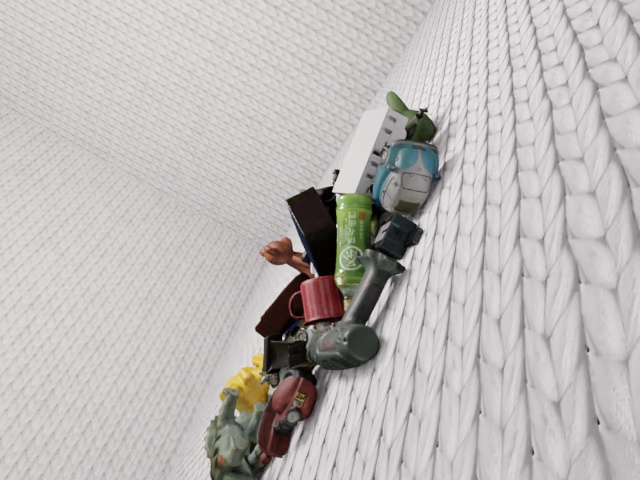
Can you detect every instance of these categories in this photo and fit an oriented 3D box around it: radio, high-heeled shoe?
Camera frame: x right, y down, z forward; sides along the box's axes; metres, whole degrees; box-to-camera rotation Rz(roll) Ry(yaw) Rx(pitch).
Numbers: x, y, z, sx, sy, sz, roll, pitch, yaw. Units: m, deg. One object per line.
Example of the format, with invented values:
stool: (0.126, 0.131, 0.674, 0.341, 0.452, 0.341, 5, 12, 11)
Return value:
radio: (-0.002, -0.004, 1.172, 0.073, 0.131, 0.229, -25, -31, -5)
high-heeled shoe: (0.009, -0.046, 1.275, 0.249, 0.086, 0.145, 155, 99, -87)

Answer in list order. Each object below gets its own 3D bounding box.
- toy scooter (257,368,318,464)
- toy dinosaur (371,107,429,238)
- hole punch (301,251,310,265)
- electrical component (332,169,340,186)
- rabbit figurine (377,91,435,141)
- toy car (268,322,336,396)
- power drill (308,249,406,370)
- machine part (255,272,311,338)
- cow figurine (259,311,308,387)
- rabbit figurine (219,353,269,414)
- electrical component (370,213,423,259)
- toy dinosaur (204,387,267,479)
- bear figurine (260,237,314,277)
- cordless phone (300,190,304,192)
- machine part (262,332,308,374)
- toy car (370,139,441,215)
toy scooter: (-0.066, 0.322, 0.965, 0.183, 0.075, 0.135, -57, 9, 42)
toy dinosaur: (0.128, -0.116, 1.239, 0.199, 0.105, 0.470, -86, 17, -57)
hole punch: (0.025, 0.037, 1.464, 0.142, 0.092, 0.115, -64, -22, -2)
electrical component: (0.062, -0.156, 1.242, 0.102, 0.045, 0.078, -136, 64, -74)
rabbit figurine: (0.196, -0.268, 1.245, 0.121, 0.159, 0.170, -52, 20, -13)
toy car: (-0.033, 0.236, 1.049, 0.201, 0.073, 0.056, -57, 47, 25)
power drill: (0.053, 0.120, 0.905, 0.207, 0.086, 0.232, -58, 8, -14)
machine part: (-0.068, 0.150, 1.179, 0.179, 0.056, 0.179, -49, -8, -9)
cow figurine: (-0.059, 0.253, 1.165, 0.195, 0.085, 0.127, -52, 5, 40)
rabbit figurine: (-0.146, 0.353, 1.354, 0.173, 0.122, 0.162, -44, 2, 15)
electrical component: (0.135, -0.004, 0.950, 0.075, 0.048, 0.119, -63, 6, -11)
toy dinosaur: (-0.170, 0.442, 1.090, 0.405, 0.131, 0.192, -114, 41, -76)
bear figurine: (-0.070, 0.039, 1.597, 0.132, 0.196, 0.120, -62, 4, -17)
cordless phone: (0.021, -0.094, 1.534, 0.146, 0.184, 0.088, -161, 96, -82)
machine part: (-0.072, 0.212, 1.007, 0.139, 0.039, 0.084, -15, 61, 56)
toy car: (0.154, -0.100, 0.991, 0.161, 0.109, 0.103, 115, 161, -45)
